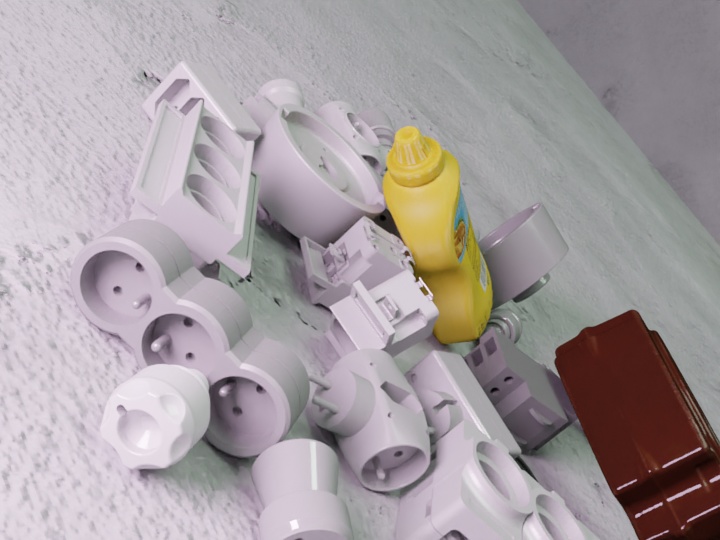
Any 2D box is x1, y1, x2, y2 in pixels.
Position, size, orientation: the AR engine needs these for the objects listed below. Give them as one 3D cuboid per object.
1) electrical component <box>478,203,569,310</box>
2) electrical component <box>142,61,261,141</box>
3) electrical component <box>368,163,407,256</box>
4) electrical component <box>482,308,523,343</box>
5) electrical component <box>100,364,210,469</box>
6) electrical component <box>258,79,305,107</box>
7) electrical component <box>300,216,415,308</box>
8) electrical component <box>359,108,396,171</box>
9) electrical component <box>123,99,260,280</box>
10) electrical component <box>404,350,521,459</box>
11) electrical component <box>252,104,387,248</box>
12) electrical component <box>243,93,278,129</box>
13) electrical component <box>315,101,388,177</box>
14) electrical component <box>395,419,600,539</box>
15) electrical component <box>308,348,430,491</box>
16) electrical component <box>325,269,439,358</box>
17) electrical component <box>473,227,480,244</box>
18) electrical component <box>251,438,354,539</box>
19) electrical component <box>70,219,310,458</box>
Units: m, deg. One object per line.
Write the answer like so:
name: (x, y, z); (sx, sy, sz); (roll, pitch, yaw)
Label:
electrical component: (0.140, -0.005, 0.982); (0.060, 0.108, 0.108); (53, 21, -4)
electrical component: (-0.104, -0.107, 0.773); (0.065, 0.047, 0.077); (52, 21, 12)
electrical component: (0.015, -0.042, 0.886); (0.077, 0.044, 0.079); (45, 21, -6)
electrical component: (0.118, 0.054, 0.928); (0.035, 0.035, 0.061); (50, 23, 8)
electrical component: (-0.090, 0.064, 0.502); (0.043, 0.043, 0.062); (47, 20, -1)
electrical component: (-0.064, -0.131, 0.903); (0.040, 0.040, 0.046); (29, 33, -39)
electrical component: (0.000, 0.000, 0.758); (0.081, 0.064, 0.042); (31, 27, -35)
electrical component: (0.017, -0.123, 1.041); (0.040, 0.040, 0.078); (31, 26, -36)
electrical component: (-0.102, -0.043, 0.639); (0.079, 0.063, 0.121); (38, 23, -22)
electrical component: (0.052, 0.098, 0.706); (0.076, 0.047, 0.083); (15, 38, -55)
electrical component: (-0.040, -0.063, 0.799); (0.108, 0.060, 0.108); (39, 23, -20)
electrical component: (-0.073, -0.113, 0.854); (0.046, 0.040, 0.040); (47, 20, 16)
electrical component: (-0.001, -0.104, 0.968); (0.079, 0.044, 0.077); (27, 29, -43)
electrical component: (0.098, 0.171, 0.645); (0.150, 0.062, 0.089); (43, 21, -11)
electrical component: (-0.002, 0.082, 0.637); (0.079, 0.043, 0.077); (30, 27, -38)
electrical component: (0.015, 0.035, 0.708); (0.042, 0.064, 0.081); (54, -19, 18)
electrical component: (0.059, -0.041, 0.962); (0.089, 0.050, 0.055); (45, 21, -4)
electrical component: (-0.028, 0.117, 0.523); (0.045, 0.045, 0.055); (33, 25, -32)
electrical component: (-0.082, 0.029, 0.566); (0.138, 0.052, 0.073); (46, 21, -3)
